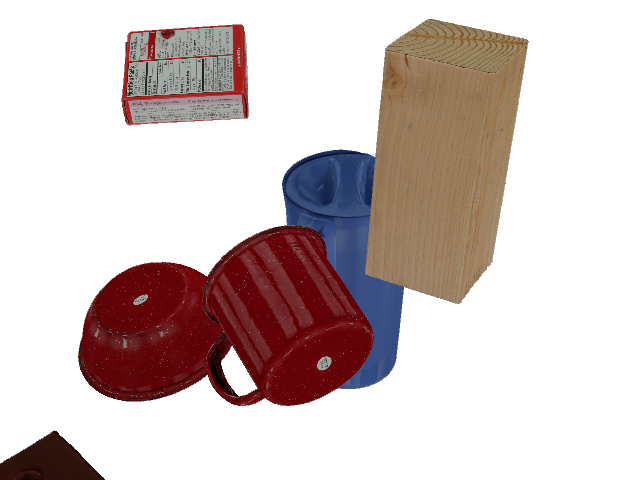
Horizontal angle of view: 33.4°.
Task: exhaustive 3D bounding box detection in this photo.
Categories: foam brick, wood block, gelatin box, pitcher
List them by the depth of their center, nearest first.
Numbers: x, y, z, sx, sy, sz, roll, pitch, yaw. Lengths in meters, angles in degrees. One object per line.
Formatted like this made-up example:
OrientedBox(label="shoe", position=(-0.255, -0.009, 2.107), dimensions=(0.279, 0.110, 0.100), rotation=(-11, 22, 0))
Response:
OrientedBox(label="foam brick", position=(-0.117, 0.137, 0.485), dimensions=(0.052, 0.051, 0.078), rotation=(-31, 43, -30))
OrientedBox(label="gelatin box", position=(-0.098, -0.120, 0.775), dimensions=(0.089, 0.073, 0.030), rotation=(-4, -38, 0))
OrientedBox(label="wood block", position=(0.102, -0.065, 0.884), dimensions=(0.091, 0.206, 0.090), rotation=(17, 33, 22))
OrientedBox(label="pitcher", position=(0.024, 0.041, 1.120), dimensions=(0.149, 0.243, 0.145), rotation=(-10, 35, -13))

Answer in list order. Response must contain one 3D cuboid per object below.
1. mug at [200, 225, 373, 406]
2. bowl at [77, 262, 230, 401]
OrientedBox(label="mug", position=(-0.027, 0.059, 0.687), dimensions=(0.117, 0.081, 0.093), rotation=(-42, -35, 11))
OrientedBox(label="bowl", position=(-0.161, 0.072, 1.004), dimensions=(0.162, 0.055, 0.162), rotation=(-10, 43, 9))
